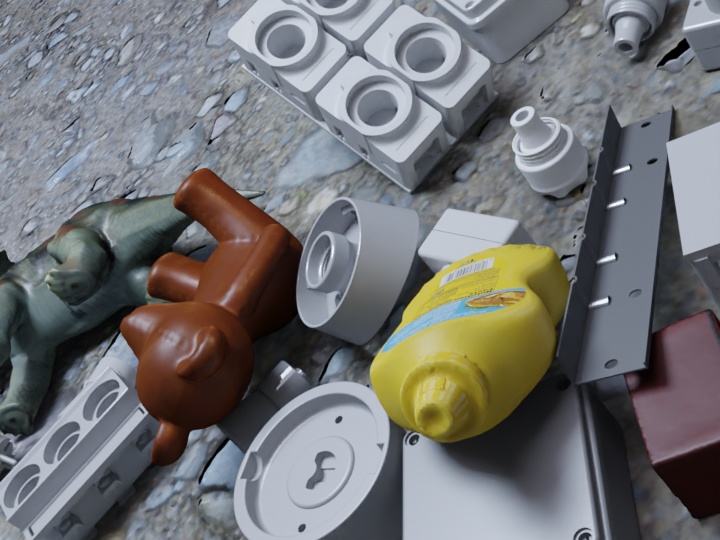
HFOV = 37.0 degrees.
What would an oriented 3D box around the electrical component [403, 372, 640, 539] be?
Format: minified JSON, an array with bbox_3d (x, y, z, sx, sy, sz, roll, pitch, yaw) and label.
[{"bbox_3d":[0.079,0.121,0.543,0.109,0.056,0.108,-25,39,24],"label":"electrical component"}]

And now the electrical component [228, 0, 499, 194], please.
[{"bbox_3d":[0.000,-0.161,0.835,0.186,0.060,0.105,39,81,21],"label":"electrical component"}]

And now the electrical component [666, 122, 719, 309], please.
[{"bbox_3d":[0.245,-0.044,0.552,0.150,0.061,0.089,-21,40,28],"label":"electrical component"}]

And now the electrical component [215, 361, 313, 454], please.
[{"bbox_3d":[-0.060,0.093,0.724,0.065,0.044,0.044,-46,35,-13],"label":"electrical component"}]

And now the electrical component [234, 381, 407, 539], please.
[{"bbox_3d":[-0.012,0.126,0.623,0.108,0.060,0.108,-26,38,22],"label":"electrical component"}]

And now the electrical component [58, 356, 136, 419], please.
[{"bbox_3d":[-0.205,0.102,0.855,0.044,0.044,0.065,-9,42,38],"label":"electrical component"}]

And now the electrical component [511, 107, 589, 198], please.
[{"bbox_3d":[0.122,-0.081,0.710,0.043,0.062,0.043,-26,38,23],"label":"electrical component"}]

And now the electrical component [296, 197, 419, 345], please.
[{"bbox_3d":[0.000,0.000,0.725,0.099,0.064,0.099,-40,42,49],"label":"electrical component"}]

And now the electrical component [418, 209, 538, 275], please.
[{"bbox_3d":[0.069,0.008,0.682,0.066,0.047,0.076,15,64,51],"label":"electrical component"}]

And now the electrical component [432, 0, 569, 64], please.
[{"bbox_3d":[0.108,-0.229,0.886,0.078,0.057,0.113,-39,35,5],"label":"electrical component"}]

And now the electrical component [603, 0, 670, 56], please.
[{"bbox_3d":[0.194,-0.181,0.764,0.048,0.048,0.062,-6,56,41],"label":"electrical component"}]

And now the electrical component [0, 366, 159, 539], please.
[{"bbox_3d":[-0.198,0.141,0.787,0.121,0.063,0.079,-48,35,-8],"label":"electrical component"}]

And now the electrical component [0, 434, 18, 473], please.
[{"bbox_3d":[-0.314,0.150,0.890,0.076,0.083,0.047,20,61,10],"label":"electrical component"}]

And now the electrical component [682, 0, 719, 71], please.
[{"bbox_3d":[0.239,-0.175,0.683,0.066,0.076,0.047,-6,49,40],"label":"electrical component"}]
